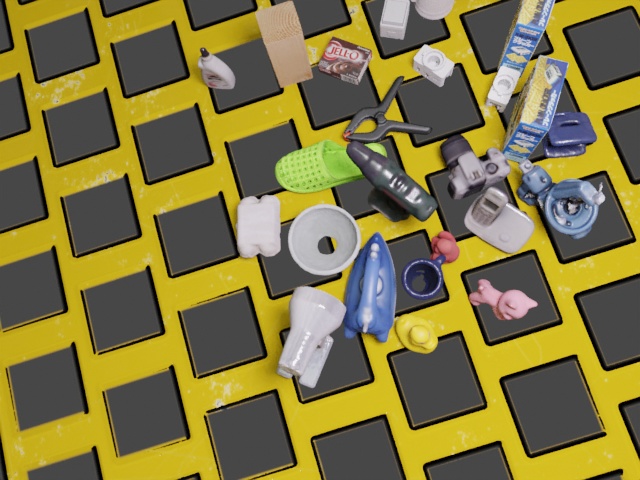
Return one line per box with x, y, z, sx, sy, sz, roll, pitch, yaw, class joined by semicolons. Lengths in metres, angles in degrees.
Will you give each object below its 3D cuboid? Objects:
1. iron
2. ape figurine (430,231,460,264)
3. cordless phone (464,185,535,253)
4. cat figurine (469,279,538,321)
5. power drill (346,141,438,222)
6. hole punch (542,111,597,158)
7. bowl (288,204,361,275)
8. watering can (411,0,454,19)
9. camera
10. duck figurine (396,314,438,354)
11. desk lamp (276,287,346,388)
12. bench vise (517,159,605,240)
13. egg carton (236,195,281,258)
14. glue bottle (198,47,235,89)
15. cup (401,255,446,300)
0.113;0.094;1.273;0.118;0.141;0.258;5;79;7;iron
0.281;0.018;1.297;0.076;0.092;0.078;39;85;12;ape figurine
0.401;-0.051;1.251;0.147;0.185;0.094;31;83;11;cordless phone
0.399;0.131;1.250;0.127;0.118;0.067;28;83;10;cat figurine
0.154;-0.115;1.276;0.229;0.208;0.076;37;85;11;power drill
0.569;-0.252;1.323;0.108;0.091;0.101;-6;78;5;hole punch
0.012;0.005;1.335;0.167;0.075;0.167;-1;79;5;bowl
0.288;-0.631;1.373;0.173;0.194;0.101;-28;77;0;watering can
0.349;-0.183;1.326;0.143;0.101;0.137;-24;77;1;camera
0.215;0.207;1.269;0.104;0.086;0.077;40;85;12;duck figurine
-0.026;0.212;1.226;0.117;0.213;0.203;20;81;9;desk lamp
0.512;-0.093;1.231;0.207;0.220;0.121;28;83;11;bench vise
-0.145;-0.032;1.360;0.107;0.069;0.150;-4;78;5;egg carton
-0.263;-0.422;1.397;0.078;0.173;0.037;3;79;7;glue bottle
0.236;0.083;1.287;0.091;0.095;0.118;42;86;12;cup
